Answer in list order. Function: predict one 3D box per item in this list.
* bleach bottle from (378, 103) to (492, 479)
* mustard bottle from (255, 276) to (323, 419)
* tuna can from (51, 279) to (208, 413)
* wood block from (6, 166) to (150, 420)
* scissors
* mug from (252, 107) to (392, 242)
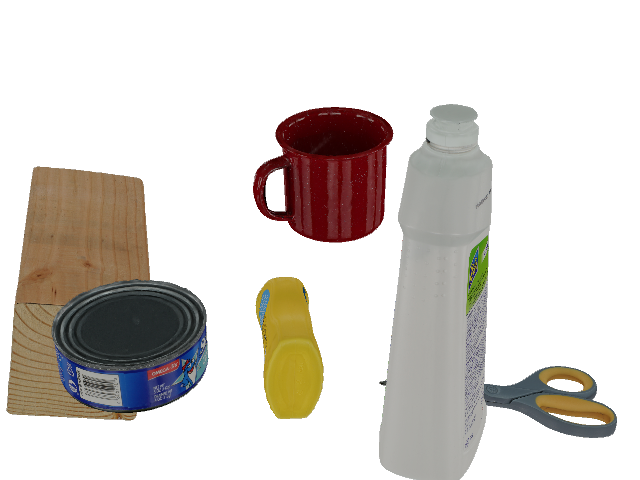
[{"bbox_3d":[0.079,0.031,0.691,0.068,0.251,0.102,9,30,15],"label":"bleach bottle"},{"bbox_3d":[-0.036,0.093,1.105,0.058,0.096,0.191,-2,27,-6],"label":"mustard bottle"},{"bbox_3d":[-0.106,0.059,0.602,0.086,0.034,0.086,-1,31,0],"label":"tuna can"},{"bbox_3d":[-0.178,0.032,0.795,0.090,0.091,0.206,6,27,-15],"label":"wood block"},{"bbox_3d":[0.159,0.127,0.938,0.202,0.016,0.096,14,29,12],"label":"scissors"},{"bbox_3d":[0.001,-0.048,0.855,0.117,0.081,0.093,-17,35,-24],"label":"mug"}]
